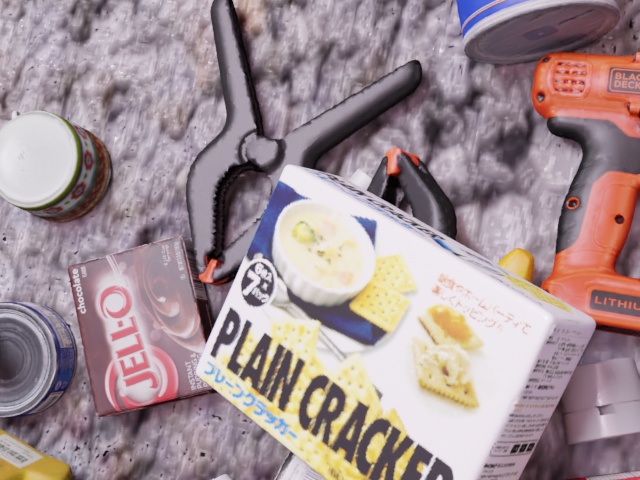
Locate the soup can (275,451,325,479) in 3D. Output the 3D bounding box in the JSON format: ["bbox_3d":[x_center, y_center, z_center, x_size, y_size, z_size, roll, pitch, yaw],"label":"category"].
[{"bbox_3d":[0.021,0.179,0.700,0.102,0.068,0.068,27,88,14],"label":"soup can"}]

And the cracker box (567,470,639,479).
[{"bbox_3d":[0.251,0.217,0.646,0.214,0.072,0.164,-9,81,9],"label":"cracker box"}]

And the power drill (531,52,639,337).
[{"bbox_3d":[0.223,-0.030,0.695,0.184,0.057,0.187,7,81,16],"label":"power drill"}]

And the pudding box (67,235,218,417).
[{"bbox_3d":[-0.123,0.062,0.760,0.090,0.039,0.113,-15,80,9],"label":"pudding box"}]

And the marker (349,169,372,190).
[{"bbox_3d":[-0.005,0.001,0.755,0.020,0.020,0.121,41,92,14],"label":"marker"}]

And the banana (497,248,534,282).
[{"bbox_3d":[0.110,0.105,0.701,0.070,0.037,0.198,-8,72,31],"label":"banana"}]

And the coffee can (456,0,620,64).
[{"bbox_3d":[0.134,-0.201,0.712,0.103,0.102,0.140,-11,80,10],"label":"coffee can"}]

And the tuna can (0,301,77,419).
[{"bbox_3d":[-0.224,0.087,0.782,0.086,0.033,0.086,-1,85,11],"label":"tuna can"}]

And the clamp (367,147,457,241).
[{"bbox_3d":[0.048,0.026,0.725,0.120,0.039,0.171,-16,67,28],"label":"clamp"}]

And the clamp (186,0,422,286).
[{"bbox_3d":[-0.045,-0.070,0.764,0.165,0.036,0.210,30,90,14],"label":"clamp"}]
